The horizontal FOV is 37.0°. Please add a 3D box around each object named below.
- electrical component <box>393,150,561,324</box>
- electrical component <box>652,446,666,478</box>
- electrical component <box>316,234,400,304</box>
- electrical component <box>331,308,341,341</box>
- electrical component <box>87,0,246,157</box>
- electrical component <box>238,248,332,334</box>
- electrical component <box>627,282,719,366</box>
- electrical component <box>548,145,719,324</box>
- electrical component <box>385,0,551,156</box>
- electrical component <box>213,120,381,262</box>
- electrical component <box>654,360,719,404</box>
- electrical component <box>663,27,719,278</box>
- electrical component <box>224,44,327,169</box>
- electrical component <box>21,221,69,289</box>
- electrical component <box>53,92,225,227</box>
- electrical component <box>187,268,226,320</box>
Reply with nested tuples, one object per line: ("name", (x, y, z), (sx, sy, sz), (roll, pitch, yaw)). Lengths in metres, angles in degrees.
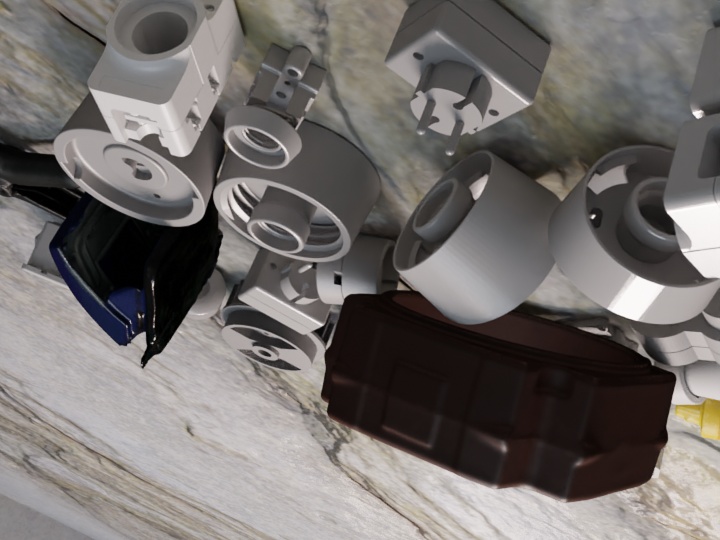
("electrical component", (0.069, -0.021, 0.646), (0.064, 0.099, 0.099), (37, 151, -17))
("electrical component", (0.210, 0.129, 0.874), (0.078, 0.057, 0.058), (13, 153, 17))
("electrical component", (0.000, 0.000, 0.789), (0.047, 0.055, 0.055), (7, 151, 20))
("electrical component", (0.023, 0.078, 0.914), (0.108, 0.060, 0.108), (17, 154, 9))
("electrical component", (-0.106, -0.119, 0.596), (0.050, 0.089, 0.055), (15, 154, 14))
("electrical component", (-0.047, 0.009, 0.850), (0.066, 0.047, 0.077), (30, 153, -18))
("electrical component", (0.229, 0.023, 0.657), (0.138, 0.052, 0.073), (3, 149, 36))
("electrical component", (0.156, -0.018, 0.588), (0.099, 0.099, 0.064), (21, 148, 1))
("electrical component", (0.049, -0.094, 0.541), (0.066, 0.076, 0.047), (32, 153, -22))
("electrical component", (-0.047, -0.047, 0.725), (0.108, 0.060, 0.108), (17, 154, 9))
("electrical component", (0.241, 0.072, 0.754), (0.055, 0.045, 0.045), (-9, 141, 47))
("electrical component", (0.220, -0.024, 0.512), (0.060, 0.105, 0.186), (-9, 141, 47))
("electrical component", (-0.052, -0.094, 0.641), (0.048, 0.055, 0.066), (26, 154, -9))
("electrical component", (-0.237, -0.002, 0.949), (0.100, 0.048, 0.099), (22, 173, 3))
("electrical component", (-0.143, -0.084, 0.726), (0.108, 0.060, 0.108), (17, 154, 9))
("electrical component", (-0.143, 0.024, 0.958), (0.048, 0.048, 0.062), (21, 161, 1))
